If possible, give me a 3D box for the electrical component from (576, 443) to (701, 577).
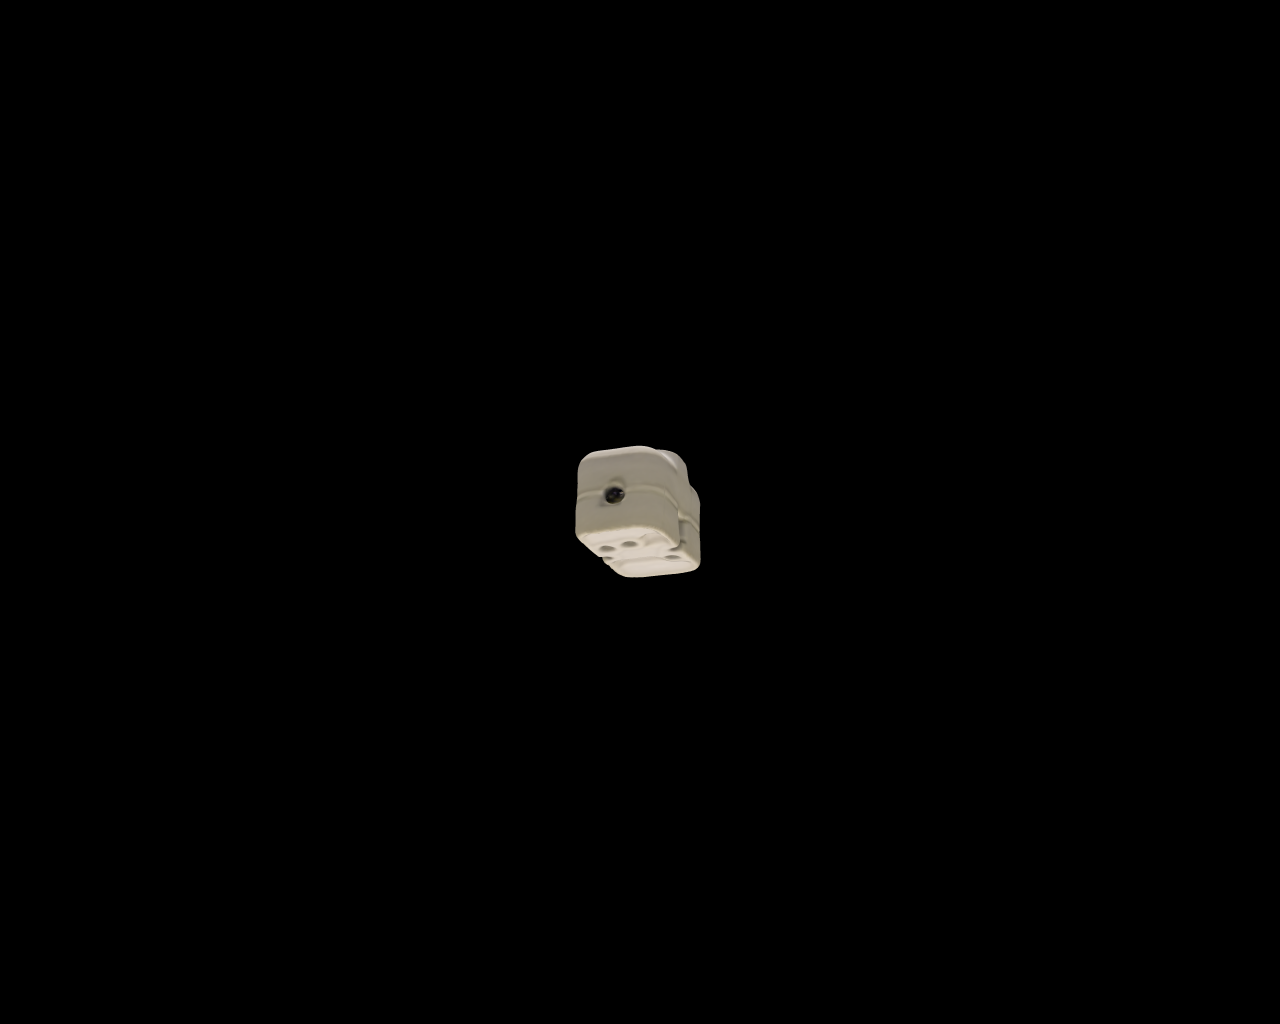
[{"bbox_3d":[0.001,-0.003,0.650,0.054,0.059,0.095,-7,-21,18],"label":"electrical component"}]
